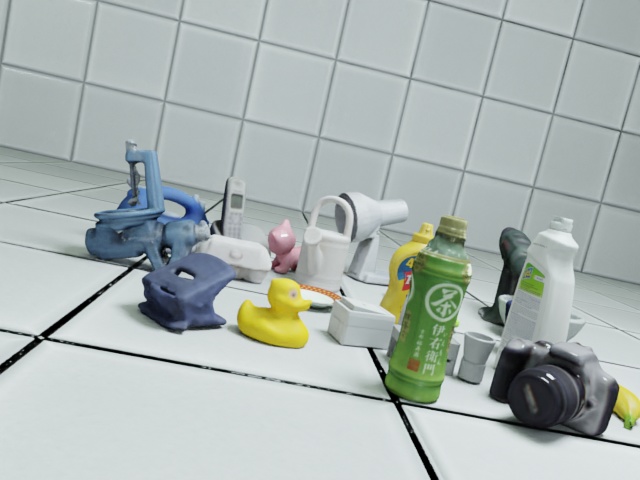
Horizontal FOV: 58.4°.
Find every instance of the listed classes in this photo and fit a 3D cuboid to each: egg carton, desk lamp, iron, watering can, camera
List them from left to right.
[{"bbox_3d":[-0.322,-0.050,1.237,0.118,0.141,0.259,19,9,40],"label":"iron"},{"bbox_3d":[-0.170,0.036,1.123,0.150,0.069,0.107,11,7,-12],"label":"egg carton"},{"bbox_3d":[0.013,0.005,1.191,0.101,0.194,0.173,12,7,-3],"label":"watering can"},{"bbox_3d":[0.127,-0.006,1.402,0.204,0.213,0.117,9,8,-28],"label":"desk lamp"},{"bbox_3d":[0.276,0.173,0.707,0.137,0.101,0.142,6,10,-46],"label":"camera"}]

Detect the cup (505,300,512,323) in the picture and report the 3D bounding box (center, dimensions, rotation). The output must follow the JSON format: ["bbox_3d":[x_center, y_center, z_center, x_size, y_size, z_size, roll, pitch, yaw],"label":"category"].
[{"bbox_3d":[0.369,0.162,0.990,0.118,0.095,0.091,11,7,-15],"label":"cup"}]

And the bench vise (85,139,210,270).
[{"bbox_3d":[-0.299,-0.059,1.028,0.208,0.220,0.121,10,7,-20],"label":"bench vise"}]

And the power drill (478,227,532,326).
[{"bbox_3d":[0.418,0.079,1.277,0.075,0.208,0.230,13,7,4],"label":"power drill"}]

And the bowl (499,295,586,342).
[{"bbox_3d":[0.431,0.168,1.138,0.167,0.075,0.167,13,7,-1],"label":"bowl"}]

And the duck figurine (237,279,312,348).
[{"bbox_3d":[-0.059,0.094,0.790,0.104,0.086,0.078,14,7,9],"label":"duck figurine"}]

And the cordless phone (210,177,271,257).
[{"bbox_3d":[-0.168,-0.042,1.274,0.093,0.185,0.148,18,9,39],"label":"cordless phone"}]

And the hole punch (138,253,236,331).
[{"bbox_3d":[-0.180,0.066,0.776,0.108,0.091,0.101,19,9,40],"label":"hole punch"}]

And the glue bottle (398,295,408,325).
[{"bbox_3d":[0.165,0.085,0.910,0.037,0.173,0.078,17,8,31],"label":"glue bottle"}]

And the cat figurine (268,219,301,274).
[{"bbox_3d":[-0.070,0.014,1.280,0.128,0.118,0.067,7,9,-37],"label":"cat figurine"}]
